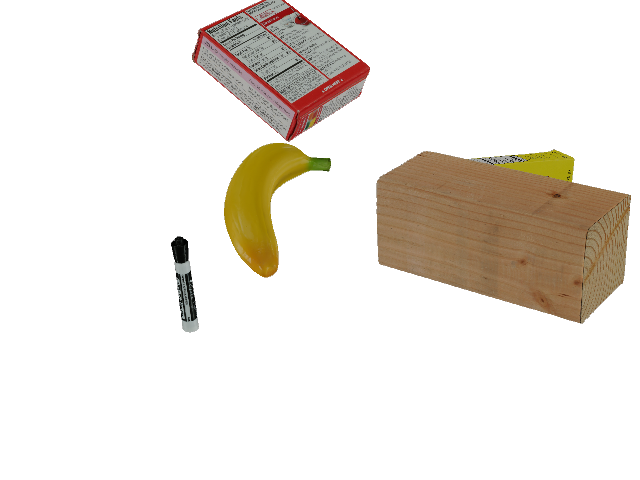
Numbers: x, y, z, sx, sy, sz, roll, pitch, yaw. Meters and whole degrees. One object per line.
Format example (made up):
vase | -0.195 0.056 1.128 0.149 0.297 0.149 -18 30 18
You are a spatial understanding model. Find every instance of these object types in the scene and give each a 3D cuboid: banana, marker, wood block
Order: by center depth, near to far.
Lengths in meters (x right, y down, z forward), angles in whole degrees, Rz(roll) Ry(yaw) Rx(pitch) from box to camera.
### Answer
banana | -0.044 -0.037 0.884 0.070 0.037 0.197 12 34 9
wood block | 0.160 -0.009 0.961 0.206 0.090 0.090 16 32 34
marker | -0.153 0.049 1.208 0.020 0.121 0.020 -3 30 1

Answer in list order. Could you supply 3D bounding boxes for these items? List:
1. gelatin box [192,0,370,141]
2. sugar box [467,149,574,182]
gelatin box | -0.025 -0.112 0.681 0.089 0.030 0.073 40 50 16
sugar box | 0.213 -0.052 1.258 0.176 0.093 0.048 -9 21 -26
